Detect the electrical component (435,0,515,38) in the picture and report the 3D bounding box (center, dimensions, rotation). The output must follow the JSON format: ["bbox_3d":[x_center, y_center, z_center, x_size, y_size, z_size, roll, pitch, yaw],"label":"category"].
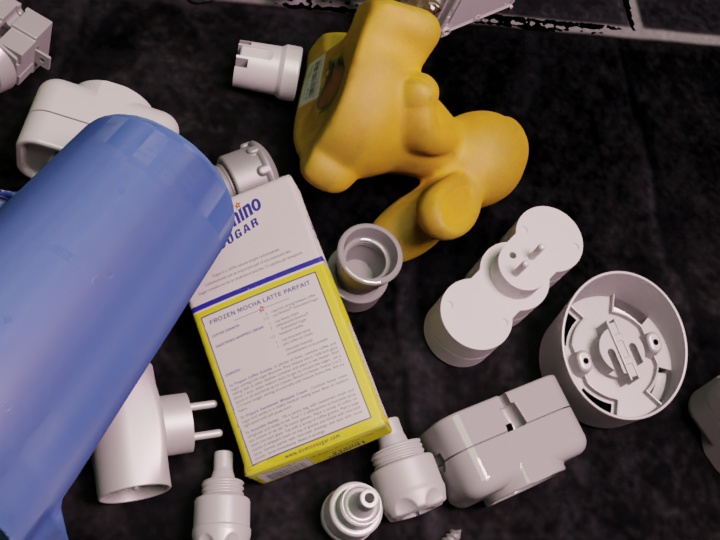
[{"bbox_3d":[0.081,-0.235,0.855,0.096,0.061,0.061,-27,76,-25],"label":"electrical component"}]

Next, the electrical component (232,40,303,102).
[{"bbox_3d":[-0.067,-0.146,0.784,0.046,0.040,0.040,10,64,-6],"label":"electrical component"}]

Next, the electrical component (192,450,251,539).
[{"bbox_3d":[-0.083,0.140,0.651,0.035,0.035,0.061,5,63,-14],"label":"electrical component"}]

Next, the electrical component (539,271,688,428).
[{"bbox_3d":[0.176,0.058,0.747,0.099,0.064,0.099,6,65,-14],"label":"electrical component"}]

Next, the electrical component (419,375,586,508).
[{"bbox_3d":[0.096,0.115,0.704,0.095,0.053,0.059,-18,73,-23],"label":"electrical component"}]

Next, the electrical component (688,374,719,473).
[{"bbox_3d":[0.281,0.115,0.756,0.054,0.059,0.095,-27,76,-25],"label":"electrical component"}]

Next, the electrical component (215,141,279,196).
[{"bbox_3d":[-0.088,-0.058,0.734,0.062,0.048,0.048,-22,74,-17],"label":"electrical component"}]

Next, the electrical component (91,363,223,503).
[{"bbox_3d":[-0.124,0.095,0.653,0.079,0.043,0.077,-6,68,-19],"label":"electrical component"}]

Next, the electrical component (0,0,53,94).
[{"bbox_3d":[-0.245,-0.151,0.730,0.066,0.048,0.055,30,54,-1],"label":"electrical component"}]

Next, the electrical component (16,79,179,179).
[{"bbox_3d":[-0.172,-0.086,0.716,0.095,0.053,0.059,17,63,-9],"label":"electrical component"}]

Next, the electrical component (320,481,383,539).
[{"bbox_3d":[-0.002,0.146,0.656,0.035,0.061,0.035,6,65,-14],"label":"electrical component"}]

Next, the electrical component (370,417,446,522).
[{"bbox_3d":[0.027,0.125,0.685,0.043,0.043,0.062,-13,69,-21],"label":"electrical component"}]

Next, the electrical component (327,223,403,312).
[{"bbox_3d":[0.000,0.000,0.727,0.045,0.055,0.045,6,64,-14],"label":"electrical component"}]

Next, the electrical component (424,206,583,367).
[{"bbox_3d":[0.107,0.004,0.746,0.052,0.073,0.138,44,62,6],"label":"electrical component"}]
